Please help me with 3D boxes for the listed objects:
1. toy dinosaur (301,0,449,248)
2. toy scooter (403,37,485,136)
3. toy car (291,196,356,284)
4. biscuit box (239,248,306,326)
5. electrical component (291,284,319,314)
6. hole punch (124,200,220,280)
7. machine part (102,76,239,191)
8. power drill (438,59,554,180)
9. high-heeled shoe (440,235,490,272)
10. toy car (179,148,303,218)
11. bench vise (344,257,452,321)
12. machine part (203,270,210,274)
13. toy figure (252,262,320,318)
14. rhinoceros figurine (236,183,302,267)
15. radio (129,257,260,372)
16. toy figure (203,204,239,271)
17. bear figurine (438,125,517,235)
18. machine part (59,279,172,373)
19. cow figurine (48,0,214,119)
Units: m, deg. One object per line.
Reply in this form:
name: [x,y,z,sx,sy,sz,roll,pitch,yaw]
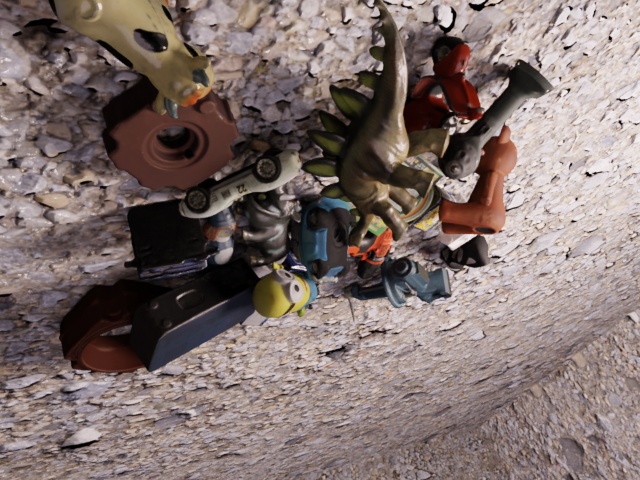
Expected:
toy dinosaur: [0.079,-0.132,0.791,0.199,0.105,0.470,20,143,4]
toy scooter: [0.188,-0.200,0.816,0.075,0.135,0.183,-7,144,-28]
toy car: [-0.002,-0.003,0.991,0.103,0.161,0.109,6,-174,42]
biscuit box: [-0.101,0.098,1.111,0.059,0.063,0.202,11,132,-41]
electrical component: [-0.056,0.109,1.168,0.074,0.048,0.119,15,130,-45]
hole punch: [-0.244,0.011,0.860,0.142,0.116,0.092,-8,151,-22]
machine part: [-0.198,-0.140,0.725,0.179,0.056,0.179,-17,147,-11]
power drill: [0.275,-0.184,0.870,0.207,0.086,0.232,-54,176,15]
high-heeled shoe: [0.352,0.052,1.262,0.086,0.145,0.248,-24,145,0]
toy car: [-0.121,-0.084,0.809,0.202,0.073,0.056,-23,105,11]
bench vise: [0.178,0.109,1.266,0.241,0.129,0.223,-16,162,24]
machine part: [-0.204,0.094,1.065,0.084,0.039,0.138,-9,143,-37]
toy figure: [-0.057,0.098,0.970,0.089,0.082,0.180,-59,166,4]
rhinoceros figurine: [-0.084,-0.033,0.917,0.112,0.073,0.190,-7,136,-11]
radio: [-0.212,0.126,0.942,0.229,0.073,0.131,-28,157,-37]
toy figure: [-0.173,-0.008,0.927,0.058,0.064,0.154,27,137,4]
bear figurine: [0.302,-0.112,1.019,0.132,0.195,0.120,4,168,19]
machine part: [-0.367,0.171,1.023,0.201,0.087,0.201,-40,144,24]
cow figurine: [-0.187,-0.213,0.566,0.085,0.127,0.194,-34,143,20]
